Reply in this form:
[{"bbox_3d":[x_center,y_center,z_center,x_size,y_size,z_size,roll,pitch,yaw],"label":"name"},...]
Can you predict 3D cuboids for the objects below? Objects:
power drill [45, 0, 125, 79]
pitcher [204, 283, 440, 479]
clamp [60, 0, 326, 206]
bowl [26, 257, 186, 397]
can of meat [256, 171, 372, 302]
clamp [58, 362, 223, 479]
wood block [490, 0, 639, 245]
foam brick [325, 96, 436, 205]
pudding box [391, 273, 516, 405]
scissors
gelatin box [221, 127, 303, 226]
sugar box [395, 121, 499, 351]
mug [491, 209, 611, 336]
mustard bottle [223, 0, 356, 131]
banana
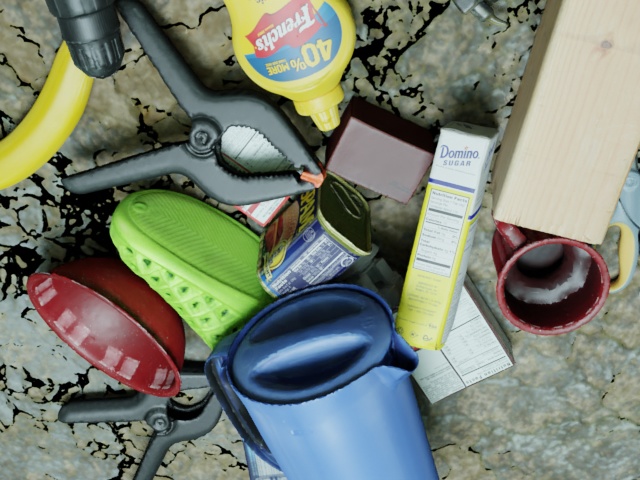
[{"bbox_3d":[-0.239,-0.203,0.777,0.188,0.057,0.184,1,121,21],"label":"power drill"},{"bbox_3d":[0.017,0.164,0.863,0.145,0.149,0.243,-27,123,-10],"label":"pitcher"},{"bbox_3d":[-0.093,-0.094,0.845,0.210,0.036,0.165,14,106,3],"label":"clamp"},{"bbox_3d":[-0.173,0.065,0.924,0.162,0.055,0.162,26,149,17],"label":"bowl"},{"bbox_3d":[-0.006,0.001,0.889,0.057,0.102,0.084,38,114,-18],"label":"can of meat"},{"bbox_3d":[-0.149,0.176,1.016,0.171,0.039,0.120,-23,117,12],"label":"clamp"},{"bbox_3d":[0.205,-0.113,0.829,0.091,0.090,0.206,14,117,0],"label":"wood block"},{"bbox_3d":[0.048,-0.074,0.876,0.078,0.051,0.053,24,116,-11],"label":"foam brick"},{"bbox_3d":[0.112,0.084,0.966,0.090,0.039,0.113,-28,116,14],"label":"pudding box"},{"bbox_3d":[0.281,-0.042,0.907,0.096,0.016,0.202,10,117,5],"label":"scissors"},{"bbox_3d":[-0.059,-0.065,0.894,0.089,0.030,0.073,35,111,-15],"label":"gelatin box"},{"bbox_3d":[0.102,-0.006,0.865,0.048,0.093,0.176,12,102,12],"label":"sugar box"},{"bbox_3d":[0.183,0.013,0.903,0.093,0.081,0.117,-39,111,19],"label":"mug"},{"bbox_3d":[-0.025,-0.171,0.822,0.096,0.058,0.191,-17,117,12],"label":"mustard bottle"},{"bbox_3d":[-0.243,-0.094,0.877,0.198,0.037,0.069,-35,112,17],"label":"banana"}]
